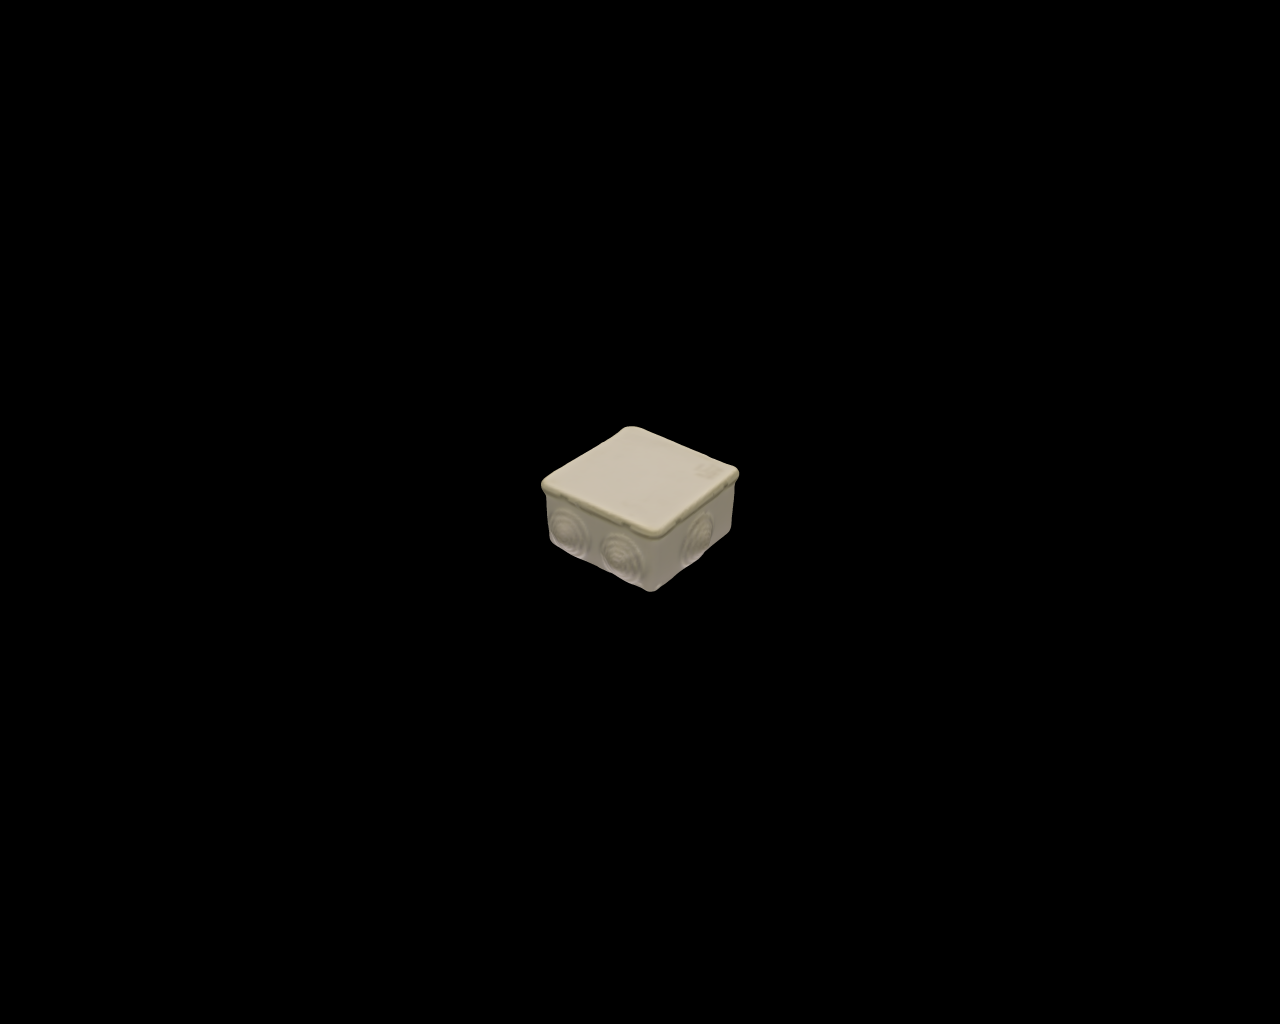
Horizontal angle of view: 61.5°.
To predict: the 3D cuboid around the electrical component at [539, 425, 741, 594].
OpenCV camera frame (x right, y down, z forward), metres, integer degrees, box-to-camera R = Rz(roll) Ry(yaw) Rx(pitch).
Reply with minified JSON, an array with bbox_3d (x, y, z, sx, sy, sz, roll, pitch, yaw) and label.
[{"bbox_3d":[0.001,-0.003,0.650,0.100,0.048,0.100,24,41,31],"label":"electrical component"}]
